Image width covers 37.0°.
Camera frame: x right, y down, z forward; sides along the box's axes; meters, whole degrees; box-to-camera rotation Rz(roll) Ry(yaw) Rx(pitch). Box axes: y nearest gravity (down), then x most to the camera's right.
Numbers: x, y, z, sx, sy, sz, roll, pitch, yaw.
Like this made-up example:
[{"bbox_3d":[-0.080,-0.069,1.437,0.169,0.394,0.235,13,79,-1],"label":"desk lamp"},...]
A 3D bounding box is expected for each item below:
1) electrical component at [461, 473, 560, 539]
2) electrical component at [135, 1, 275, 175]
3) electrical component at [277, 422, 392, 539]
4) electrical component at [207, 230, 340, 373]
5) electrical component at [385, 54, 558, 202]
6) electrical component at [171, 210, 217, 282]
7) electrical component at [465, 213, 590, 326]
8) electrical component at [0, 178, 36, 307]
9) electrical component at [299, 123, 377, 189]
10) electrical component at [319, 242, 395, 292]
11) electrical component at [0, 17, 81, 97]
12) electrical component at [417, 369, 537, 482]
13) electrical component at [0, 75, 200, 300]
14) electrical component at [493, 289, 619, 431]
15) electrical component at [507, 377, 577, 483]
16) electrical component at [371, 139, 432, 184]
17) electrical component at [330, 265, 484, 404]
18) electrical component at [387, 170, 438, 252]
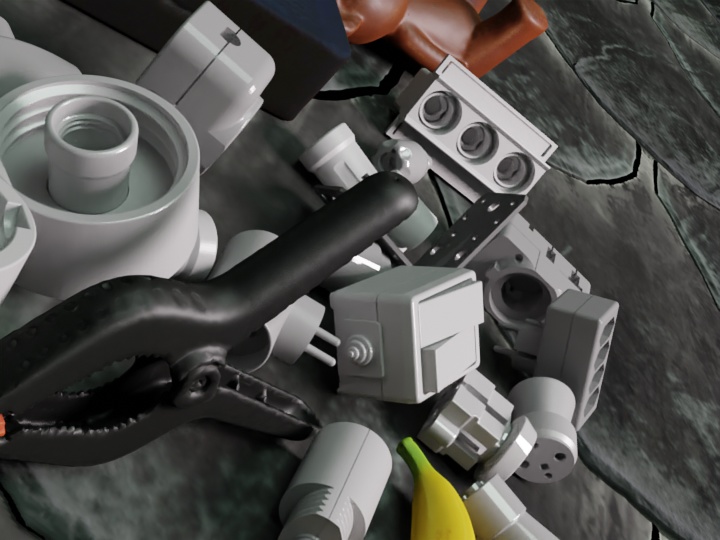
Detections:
[{"bbox_3d":[0.083,0.148,0.605,0.065,0.044,0.044,50,30,12],"label":"electrical component"},{"bbox_3d":[-0.094,-0.093,0.600,0.059,0.095,0.053,41,31,-13],"label":"electrical component"},{"bbox_3d":[-0.015,0.114,0.516,0.043,0.043,0.081,44,31,-7],"label":"electrical component"},{"bbox_3d":[-0.045,0.025,0.569,0.079,0.043,0.077,32,29,-11],"label":"electrical component"},{"bbox_3d":[0.089,-0.110,0.880,0.121,0.078,0.063,36,10,-20],"label":"electrical component"},{"bbox_3d":[-0.103,-0.014,0.556,0.046,0.040,0.040,7,49,-41],"label":"electrical component"},{"bbox_3d":[0.123,0.009,0.804,0.089,0.050,0.055,43,31,-8],"label":"electrical component"},{"bbox_3d":[-0.186,-0.005,0.410,0.108,0.060,0.108,24,23,-11],"label":"electrical component"},{"bbox_3d":[-0.013,-0.071,0.735,0.046,0.040,0.040,52,30,-3],"label":"electrical component"},{"bbox_3d":[0.000,0.000,0.668,0.078,0.040,0.040,28,36,-31],"label":"electrical component"},{"bbox_3d":[-0.188,-0.102,0.543,0.077,0.043,0.079,2,52,-51],"label":"electrical component"},{"bbox_3d":[0.072,0.096,0.646,0.055,0.048,0.066,40,31,1],"label":"electrical component"},{"bbox_3d":[-0.126,-0.045,0.499,0.108,0.060,0.108,9,47,-10],"label":"electrical component"},{"bbox_3d":[0.129,0.056,0.745,0.076,0.083,0.047,17,21,24],"label":"electrical component"},{"bbox_3d":[0.117,0.103,0.694,0.045,0.045,0.055,37,33,-18],"label":"electrical component"},{"bbox_3d":[0.036,-0.081,0.812,0.035,0.035,0.061,57,29,14],"label":"electrical component"},{"bbox_3d":[0.028,0.037,0.616,0.096,0.061,0.061,-20,110,-56],"label":"electrical component"},{"bbox_3d":[0.027,-0.040,0.749,0.046,0.040,0.040,46,30,-14],"label":"electrical component"}]
